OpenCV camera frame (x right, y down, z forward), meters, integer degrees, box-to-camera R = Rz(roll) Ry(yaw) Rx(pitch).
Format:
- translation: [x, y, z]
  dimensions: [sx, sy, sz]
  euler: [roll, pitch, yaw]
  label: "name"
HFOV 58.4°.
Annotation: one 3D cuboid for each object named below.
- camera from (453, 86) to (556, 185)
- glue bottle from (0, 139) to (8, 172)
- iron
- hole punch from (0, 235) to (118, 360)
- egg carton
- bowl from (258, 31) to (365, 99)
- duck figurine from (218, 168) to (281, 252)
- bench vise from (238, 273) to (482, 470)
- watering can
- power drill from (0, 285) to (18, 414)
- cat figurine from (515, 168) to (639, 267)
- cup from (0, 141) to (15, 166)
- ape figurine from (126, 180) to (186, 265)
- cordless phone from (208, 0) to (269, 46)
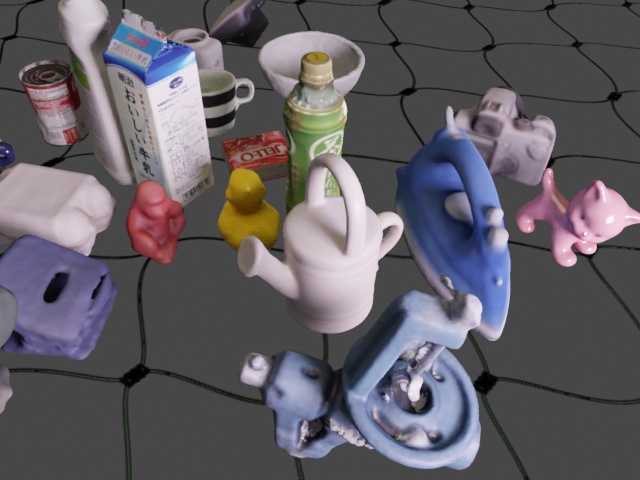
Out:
- translation: [0.266, -0.168, 0.819]
  dimensions: [0.143, 0.101, 0.137]
  euler: [20, 48, 16]
  label: "camera"
- translation: [-0.464, -0.163, 0.728]
  dimensions: [0.078, 0.173, 0.037]
  euler: [6, 46, 3]
  label: "glue bottle"
- translation: [0.169, -0.030, 0.654]
  dimensions: [0.119, 0.141, 0.258]
  euler: [-6, 47, -9]
  label: "iron"
- translation: [-0.271, 0.056, 0.585]
  dimensions: [0.101, 0.091, 0.108]
  euler: [5, 46, 2]
  label: "hole punch"
- translation: [-0.327, -0.035, 0.684]
  dimensions: [0.150, 0.069, 0.107]
  euler: [10, 46, 6]
  label: "egg carton"
- translation: [-0.014, -0.263, 0.916]
  dimensions: [0.167, 0.075, 0.167]
  euler: [1, 46, -1]
  label: "bowl"
- translation: [-0.087, -0.041, 0.691]
  dimensions: [0.077, 0.086, 0.104]
  euler: [-11, 48, -13]
  label: "duck figurine"
- translation: [0.038, 0.116, 0.452]
  dimensions: [0.207, 0.220, 0.121]
  euler: [-4, 46, -7]
  label: "bench vise"
- translation: [0.006, 0.004, 0.577]
  dimensions: [0.100, 0.194, 0.173]
  euler: [34, 54, 27]
  label: "watering can"
- translation: [-0.357, 0.079, 0.477]
  dimensions: [0.229, 0.208, 0.075]
  euler: [5, 46, 3]
  label: "power drill"
- translation: [0.308, -0.036, 0.683]
  dimensions: [0.067, 0.118, 0.127]
  euler: [-23, 51, -23]
  label: "cat figurine"
- translation: [-0.429, -0.087, 0.712]
  dimensions: [0.117, 0.095, 0.091]
  euler: [1, 46, -1]
  label: "cup"
- translation: [-0.194, -0.029, 0.669]
  dimensions: [0.076, 0.092, 0.078]
  euler: [35, 54, 27]
  label: "ape figurine"
- translation: [-0.148, -0.455, 1.017]
  dimensions: [0.094, 0.185, 0.147]
  euler: [7, 46, 4]
  label: "cordless phone"
